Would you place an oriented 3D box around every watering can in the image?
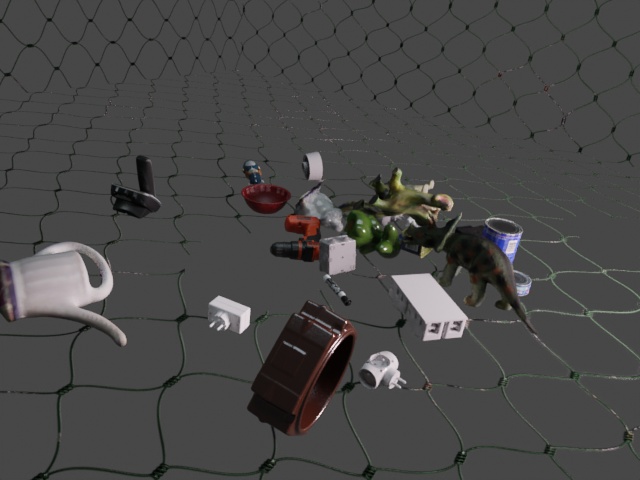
[{"bbox_3d":[-0.539,0.113,1.063,0.225,0.102,0.353,-11,39,-31],"label":"watering can"}]

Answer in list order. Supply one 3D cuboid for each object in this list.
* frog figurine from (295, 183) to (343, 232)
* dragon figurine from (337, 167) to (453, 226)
[{"bbox_3d":[0.005,-0.081,1.607,0.121,0.160,0.139,-42,-2,25],"label":"frog figurine"},{"bbox_3d":[0.234,-0.087,1.528,0.241,0.124,0.407,29,-20,-19],"label":"dragon figurine"}]
